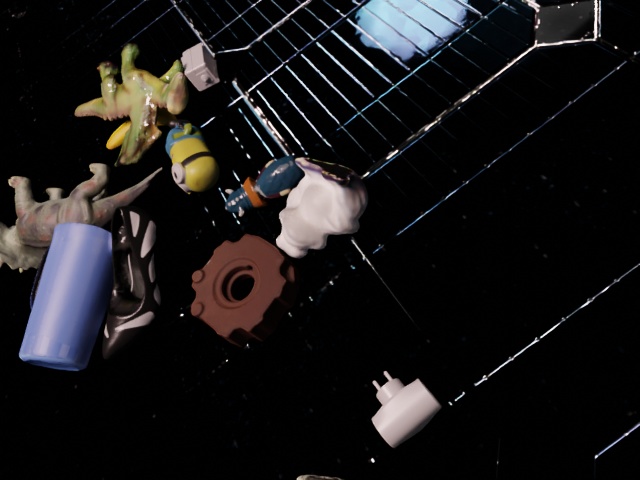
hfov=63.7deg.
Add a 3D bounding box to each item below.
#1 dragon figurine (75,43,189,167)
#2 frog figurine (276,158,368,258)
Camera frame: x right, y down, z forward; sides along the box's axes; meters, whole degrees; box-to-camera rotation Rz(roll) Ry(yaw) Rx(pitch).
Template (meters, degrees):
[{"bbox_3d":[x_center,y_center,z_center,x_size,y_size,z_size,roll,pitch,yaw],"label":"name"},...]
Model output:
[{"bbox_3d":[-0.411,-0.267,1.096,0.406,0.248,0.121,-22,-31,32],"label":"dragon figurine"},{"bbox_3d":[0.003,-0.041,0.823,0.138,0.157,0.123,24,21,26],"label":"frog figurine"}]
